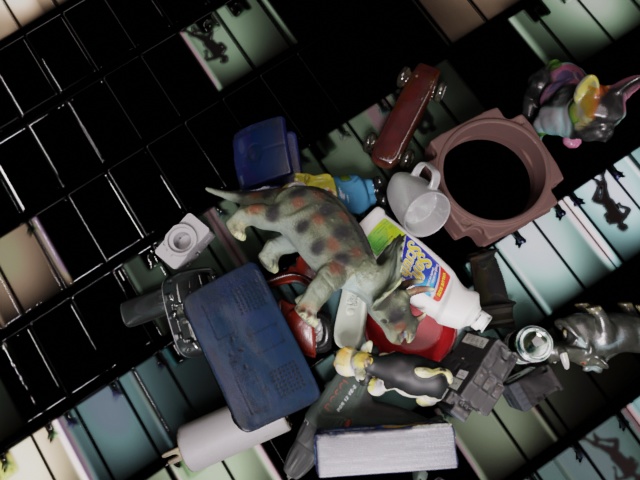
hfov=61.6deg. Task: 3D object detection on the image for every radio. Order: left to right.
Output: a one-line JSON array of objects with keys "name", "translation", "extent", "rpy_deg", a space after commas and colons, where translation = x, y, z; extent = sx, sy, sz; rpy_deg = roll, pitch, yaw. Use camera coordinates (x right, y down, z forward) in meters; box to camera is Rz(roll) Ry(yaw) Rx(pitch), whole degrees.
[{"name": "radio", "translation": [-0.107, 0.161, 0.806], "extent": [0.131, 0.073, 0.229], "rpy_deg": [-25, 79, -17]}]

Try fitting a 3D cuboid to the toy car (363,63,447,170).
[{"name": "toy car", "translation": [0.153, -0.218, 0.959], "extent": [0.089, 0.053, 0.202], "rpy_deg": [25, 85, 17]}]

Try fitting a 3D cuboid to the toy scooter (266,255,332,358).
[{"name": "toy scooter", "translation": [-0.046, 0.103, 0.894], "extent": [0.135, 0.075, 0.184], "rpy_deg": [-2, 76, 3]}]

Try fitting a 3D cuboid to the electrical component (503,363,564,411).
[{"name": "electrical component", "translation": [0.314, 0.241, 0.854], "extent": [0.119, 0.075, 0.048], "rpy_deg": [-28, 79, -7]}]

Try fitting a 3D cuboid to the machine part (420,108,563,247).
[{"name": "machine part", "translation": [0.287, -0.106, 0.916], "extent": [0.201, 0.087, 0.201], "rpy_deg": [-27, 78, -3]}]

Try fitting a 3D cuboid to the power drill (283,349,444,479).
[{"name": "power drill", "translation": [0.077, 0.308, 0.853], "extent": [0.207, 0.086, 0.232], "rpy_deg": [23, 78, 14]}]

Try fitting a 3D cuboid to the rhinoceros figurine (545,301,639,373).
[{"name": "rhinoceros figurine", "translation": [0.450, 0.157, 0.871], "extent": [0.190, 0.073, 0.112], "rpy_deg": [-9, 90, -2]}]

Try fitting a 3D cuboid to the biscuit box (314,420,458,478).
[{"name": "biscuit box", "translation": [0.093, 0.302, 0.783], "extent": [0.203, 0.059, 0.063], "rpy_deg": [-5, 77, 2]}]

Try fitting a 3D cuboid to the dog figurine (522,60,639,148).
[{"name": "dog figurine", "translation": [0.421, -0.235, 0.870], "extent": [0.109, 0.219, 0.191], "rpy_deg": [3, 80, -1]}]

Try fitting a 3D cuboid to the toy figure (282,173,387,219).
[{"name": "toy figure", "translation": [0.018, -0.069, 0.922], "extent": [0.180, 0.089, 0.082], "rpy_deg": [-9, 70, -9]}]

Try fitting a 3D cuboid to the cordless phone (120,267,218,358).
[{"name": "cordless phone", "translation": [-0.247, 0.134, 0.902], "extent": [0.184, 0.088, 0.146], "rpy_deg": [-20, 80, 9]}]

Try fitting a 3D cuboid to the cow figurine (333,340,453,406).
[{"name": "cow figurine", "translation": [0.106, 0.194, 0.795], "extent": [0.167, 0.098, 0.068], "rpy_deg": [14, 68, -1]}]

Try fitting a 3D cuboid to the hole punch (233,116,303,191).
[{"name": "hole punch", "translation": [-0.095, -0.145, 0.938], "extent": [0.116, 0.092, 0.142], "rpy_deg": [-11, 83, 3]}]

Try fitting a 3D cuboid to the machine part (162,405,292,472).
[{"name": "machine part", "translation": [-0.135, 0.299, 0.857], "extent": [0.243, 0.079, 0.079], "rpy_deg": [-23, 79, -1]}]

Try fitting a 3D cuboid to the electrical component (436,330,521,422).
[{"name": "electrical component", "translation": [0.235, 0.212, 0.839], "extent": [0.058, 0.115, 0.134], "rpy_deg": [37, 83, -6]}]

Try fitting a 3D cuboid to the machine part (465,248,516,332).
[{"name": "machine part", "translation": [0.282, 0.083, 0.905], "extent": [0.084, 0.039, 0.139], "rpy_deg": [-6, 80, 6]}]

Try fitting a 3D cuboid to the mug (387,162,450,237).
[{"name": "mug", "translation": [0.153, -0.077, 0.873], "extent": [0.081, 0.107, 0.109], "rpy_deg": [-3, 123, -21]}]

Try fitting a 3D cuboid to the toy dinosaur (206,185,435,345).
[{"name": "toy dinosaur", "translation": [-0.004, -0.005, 0.813], "extent": [0.192, 0.131, 0.405], "rpy_deg": [-40, 72, -4]}]
